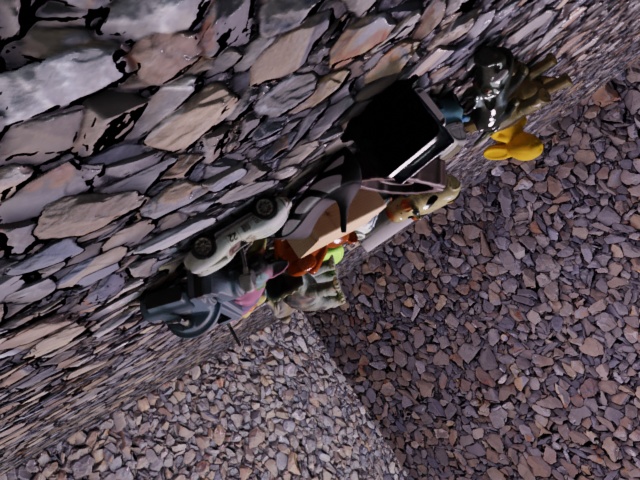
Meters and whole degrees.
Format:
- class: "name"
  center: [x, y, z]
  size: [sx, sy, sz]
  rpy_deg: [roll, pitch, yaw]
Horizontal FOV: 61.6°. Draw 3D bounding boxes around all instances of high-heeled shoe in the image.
- class: "high-heeled shoe"
  center: [-0.032, -0.076, 0.957]
  size: [0.249, 0.145, 0.086]
  rpy_deg: [-4, 177, 37]

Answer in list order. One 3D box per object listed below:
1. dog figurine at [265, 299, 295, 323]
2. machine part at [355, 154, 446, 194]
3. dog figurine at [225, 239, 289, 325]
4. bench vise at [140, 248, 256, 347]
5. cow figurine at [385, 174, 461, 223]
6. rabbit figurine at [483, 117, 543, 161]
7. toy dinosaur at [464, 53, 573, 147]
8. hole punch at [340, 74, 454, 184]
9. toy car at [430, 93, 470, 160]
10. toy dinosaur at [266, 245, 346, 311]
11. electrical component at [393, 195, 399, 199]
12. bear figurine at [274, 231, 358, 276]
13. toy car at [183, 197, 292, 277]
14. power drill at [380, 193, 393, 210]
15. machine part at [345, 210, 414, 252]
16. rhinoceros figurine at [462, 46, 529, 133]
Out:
- class: "dog figurine"
  center: [-0.066, 0.123, 1.530]
  size: [0.191, 0.172, 0.121]
  rpy_deg: [-27, -177, 5]
- class: "machine part"
  center: [0.140, -0.122, 0.980]
  size: [0.179, 0.056, 0.179]
  rpy_deg: [5, 176, 0]
- class: "dog figurine"
  center: [-0.147, 0.079, 1.166]
  size: [0.219, 0.108, 0.191]
  rpy_deg: [-44, 172, 29]
- class: "bench vise"
  center: [-0.205, 0.116, 1.018]
  size: [0.224, 0.129, 0.240]
  rpy_deg: [-27, 152, 5]
- class: "cow figurine"
  center: [0.242, -0.094, 1.256]
  size: [0.195, 0.085, 0.127]
  rpy_deg: [-25, 173, -12]
- class: "rabbit figurine"
  center: [0.472, -0.262, 1.338]
  size: [0.122, 0.173, 0.162]
  rpy_deg: [-33, 168, -32]
- class: "toy dinosaur"
  center: [0.388, -0.281, 1.144]
  size: [0.471, 0.105, 0.198]
  rpy_deg: [-25, 170, -36]
- class: "hole punch"
  center: [0.119, -0.153, 0.780]
  size: [0.142, 0.116, 0.092]
  rpy_deg: [-39, 158, 25]
- class: "toy car"
  center: [0.215, -0.197, 0.970]
  size: [0.109, 0.103, 0.161]
  rpy_deg: [-40, 171, 31]
- class: "toy dinosaur"
  center: [-0.039, 0.127, 1.396]
  size: [0.192, 0.131, 0.404]
  rpy_deg: [-12, 155, 2]
- class: "electrical component"
  center: [0.167, -0.110, 1.465]
  size: [0.119, 0.048, 0.075]
  rpy_deg: [-37, 170, 23]
- class: "bear figurine"
  center: [-0.004, -0.003, 1.200]
  size: [0.196, 0.120, 0.132]
  rpy_deg: [-33, 168, -20]
- class: "toy car"
  center: [-0.132, -0.008, 0.885]
  size: [0.202, 0.056, 0.073]
  rpy_deg: [-32, 171, -5]
- class: "power drill"
  center: [0.194, -0.141, 1.333]
  size: [0.207, 0.086, 0.232]
  rpy_deg: [-26, 169, -2]
- class: "machine part"
  center: [0.175, -0.044, 1.443]
  size: [0.243, 0.079, 0.079]
  rpy_deg: [-36, 171, 8]
- class: "rhinoceros figurine"
  center: [0.292, -0.260, 0.919]
  size: [0.112, 0.073, 0.190]
  rpy_deg: [-45, 155, -7]
